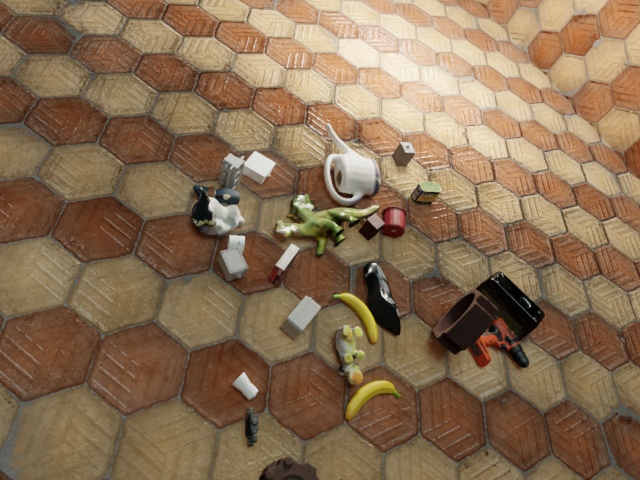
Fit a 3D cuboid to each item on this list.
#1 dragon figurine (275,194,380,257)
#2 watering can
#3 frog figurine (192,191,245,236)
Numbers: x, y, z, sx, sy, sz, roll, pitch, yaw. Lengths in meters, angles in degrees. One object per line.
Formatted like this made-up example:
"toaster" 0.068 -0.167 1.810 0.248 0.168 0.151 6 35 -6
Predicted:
"dragon figurine" 0.005 -0.090 1.793 0.245 0.119 0.416 40 48 19
"watering can" 0.120 -0.287 1.970 0.224 0.102 0.354 6 65 -20
"frog figurine" -0.327 -0.075 1.648 0.139 0.122 0.158 49 15 25
